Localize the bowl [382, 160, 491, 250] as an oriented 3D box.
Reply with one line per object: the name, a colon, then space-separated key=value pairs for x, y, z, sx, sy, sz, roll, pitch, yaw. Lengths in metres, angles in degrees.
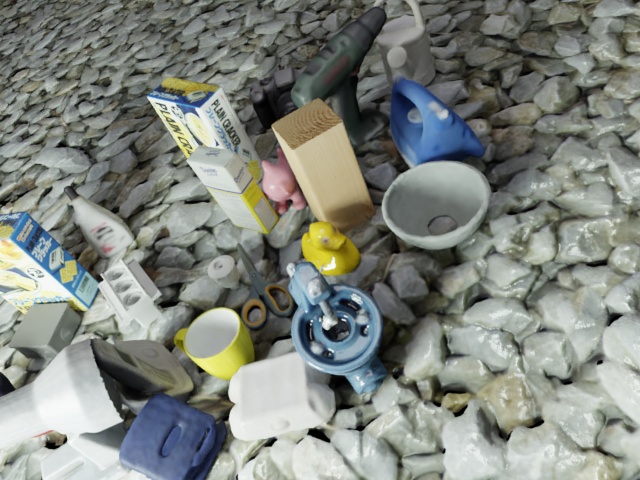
bowl: x=0.185 y=-0.043 z=0.894 sx=0.167 sy=0.075 sz=0.167 roll=-12 pitch=47 yaw=14

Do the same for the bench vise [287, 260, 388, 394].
bench vise: x=-0.008 y=0.090 z=0.760 sx=0.206 sy=0.220 sz=0.122 roll=28 pitch=66 yaw=39

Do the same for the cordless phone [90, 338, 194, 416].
cordless phone: x=-0.278 y=0.173 z=0.828 sx=0.094 sy=0.185 sz=0.147 roll=-44 pitch=48 yaw=-16

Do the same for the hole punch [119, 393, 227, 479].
hole punch: x=-0.195 y=0.272 z=0.771 sx=0.100 sy=0.091 sz=0.109 roll=7 pitch=54 yaw=28

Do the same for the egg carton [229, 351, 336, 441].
egg carton: x=-0.052 y=0.212 z=0.777 sx=0.150 sy=0.070 sz=0.107 roll=-17 pitch=46 yaw=9

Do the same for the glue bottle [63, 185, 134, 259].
glue bottle: x=-0.431 y=-0.040 z=1.090 sx=0.078 sy=0.173 sz=0.037 roll=-36 pitch=46 yaw=-9

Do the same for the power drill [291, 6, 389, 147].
power drill: x=0.057 y=-0.289 z=1.072 sx=0.230 sy=0.209 sz=0.075 roll=-41 pitch=47 yaw=-14

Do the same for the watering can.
watering can: x=0.164 y=-0.394 z=1.128 sx=0.101 sy=0.194 sz=0.172 roll=-21 pitch=46 yaw=5

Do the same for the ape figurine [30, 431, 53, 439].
ape figurine: x=-0.449 y=0.262 z=0.890 sx=0.076 sy=0.092 sz=0.078 roll=-1 pitch=51 yaw=23

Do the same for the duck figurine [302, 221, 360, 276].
duck figurine: x=0.008 y=0.003 z=0.923 sx=0.104 sy=0.086 sz=0.078 roll=21 pitch=62 yaw=36

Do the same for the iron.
iron: x=0.175 y=-0.223 z=1.010 sx=0.118 sy=0.142 sz=0.257 roll=-29 pitch=46 yaw=-3

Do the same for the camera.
camera: x=-0.076 y=-0.294 z=1.210 sx=0.143 sy=0.101 sz=0.136 roll=-17 pitch=46 yaw=9

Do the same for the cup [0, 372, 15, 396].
cup: x=-0.531 y=0.257 z=0.928 sx=0.092 sy=0.095 sz=0.117 roll=-39 pitch=47 yaw=-12

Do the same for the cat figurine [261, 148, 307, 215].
cat figurine: x=-0.069 y=-0.111 z=1.034 sx=0.067 sy=0.118 sz=0.128 roll=-11 pitch=48 yaw=15

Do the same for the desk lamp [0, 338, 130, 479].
desk lamp: x=-0.337 y=0.250 z=0.766 sx=0.203 sy=0.214 sz=0.117 roll=-33 pitch=46 yaw=-7
